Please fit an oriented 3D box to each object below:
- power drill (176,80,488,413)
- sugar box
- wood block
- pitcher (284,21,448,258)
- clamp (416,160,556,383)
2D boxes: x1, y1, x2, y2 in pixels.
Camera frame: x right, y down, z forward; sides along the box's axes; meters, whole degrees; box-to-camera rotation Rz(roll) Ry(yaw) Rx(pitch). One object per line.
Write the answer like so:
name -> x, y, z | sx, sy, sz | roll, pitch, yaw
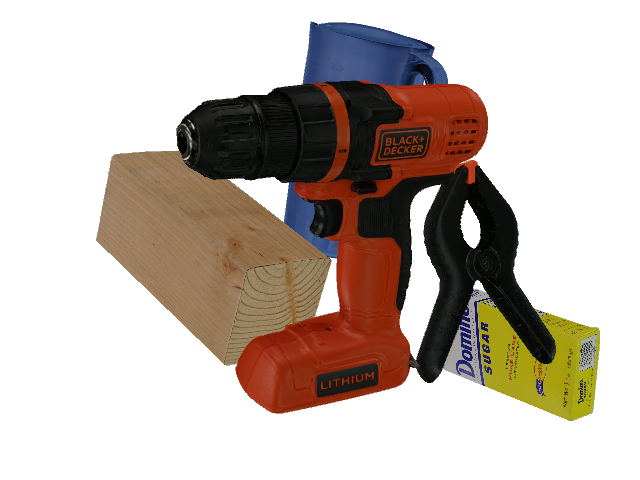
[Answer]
power drill -> 0.001, 0.003, 0.593 | 0.184, 0.188, 0.057 | -7, 31, -29
sugar box -> 0.207, 0.116, 1.125 | 0.048, 0.093, 0.177 | -11, 19, -42
wood block -> -0.097, 0.007, 0.913 | 0.090, 0.091, 0.206 | -7, 33, -42
pitcher -> 0.040, -0.104, 1.138 | 0.145, 0.243, 0.149 | 10, 17, -5
clamp -> 0.112, 0.027, 0.824 | 0.120, 0.171, 0.039 | -15, -3, -29
